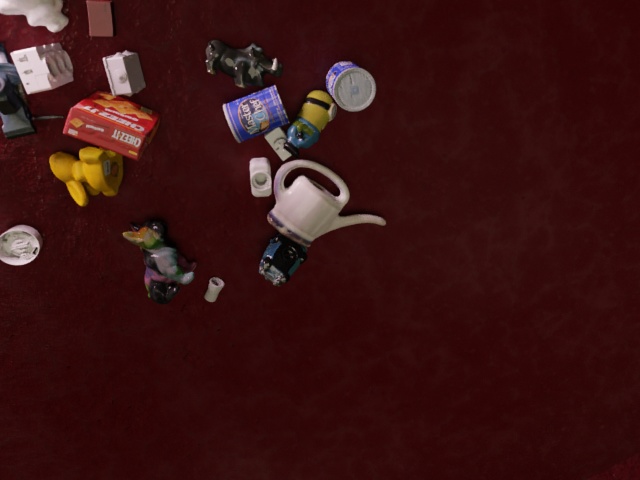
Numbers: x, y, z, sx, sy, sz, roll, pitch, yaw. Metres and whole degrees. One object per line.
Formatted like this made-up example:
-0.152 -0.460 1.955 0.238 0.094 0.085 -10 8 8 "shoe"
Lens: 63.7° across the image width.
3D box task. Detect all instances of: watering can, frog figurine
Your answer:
0.004 -0.071 1.419 0.344 0.106 0.223 35 103 -23 "watering can"
-0.638 -0.529 1.127 0.138 0.123 0.158 -33 103 -14 "frog figurine"
